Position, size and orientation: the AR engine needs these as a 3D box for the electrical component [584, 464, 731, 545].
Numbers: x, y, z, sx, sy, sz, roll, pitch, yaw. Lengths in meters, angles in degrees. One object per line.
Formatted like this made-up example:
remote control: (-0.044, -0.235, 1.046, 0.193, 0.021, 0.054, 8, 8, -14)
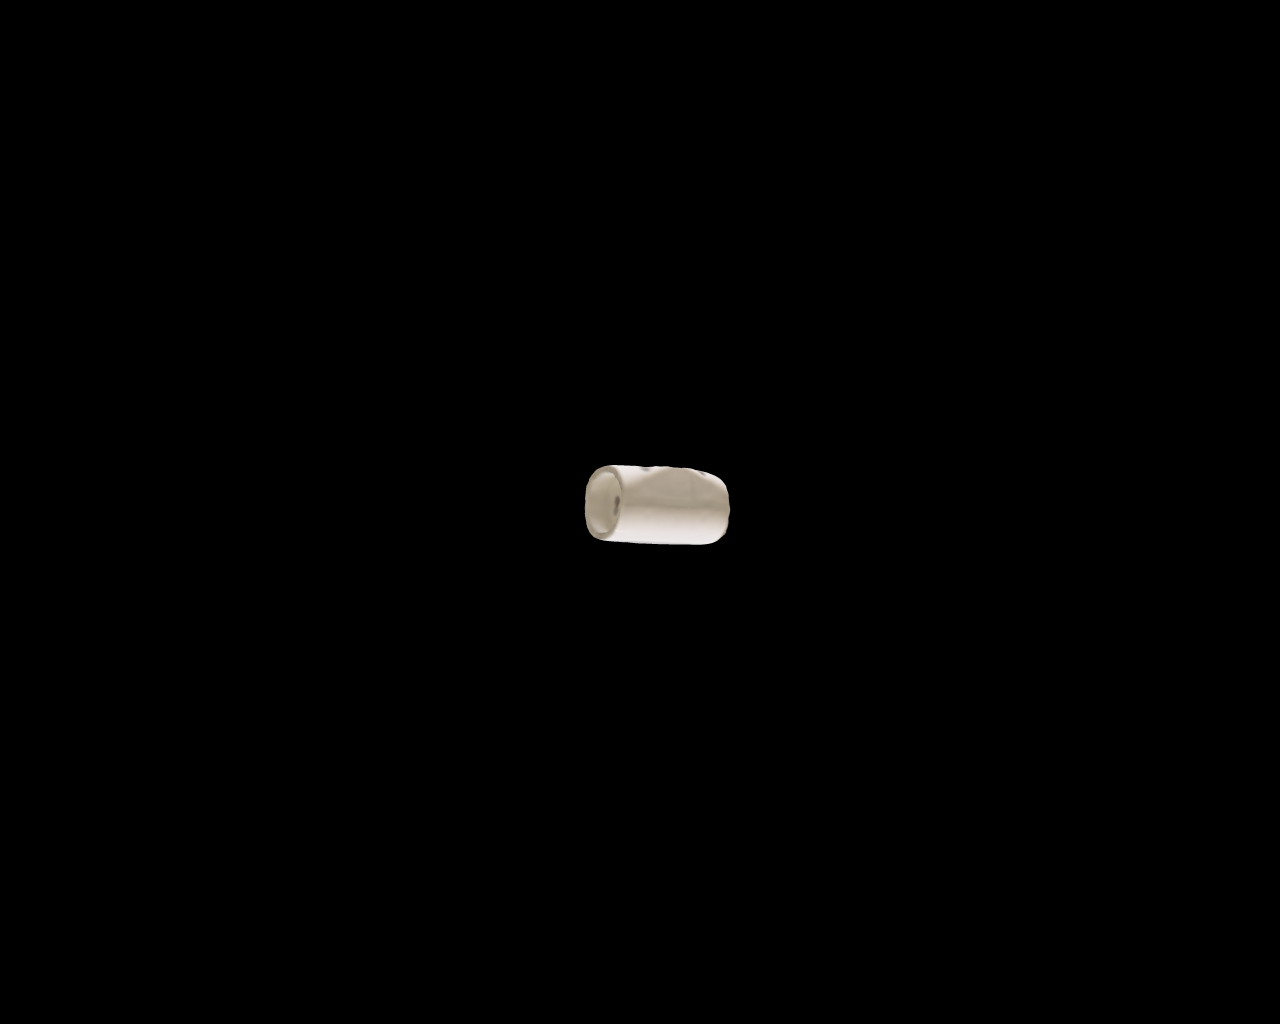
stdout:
electrical component: (0.001, -0.003, 0.650, 0.077, 0.044, 0.079, 3, -6, -33)
